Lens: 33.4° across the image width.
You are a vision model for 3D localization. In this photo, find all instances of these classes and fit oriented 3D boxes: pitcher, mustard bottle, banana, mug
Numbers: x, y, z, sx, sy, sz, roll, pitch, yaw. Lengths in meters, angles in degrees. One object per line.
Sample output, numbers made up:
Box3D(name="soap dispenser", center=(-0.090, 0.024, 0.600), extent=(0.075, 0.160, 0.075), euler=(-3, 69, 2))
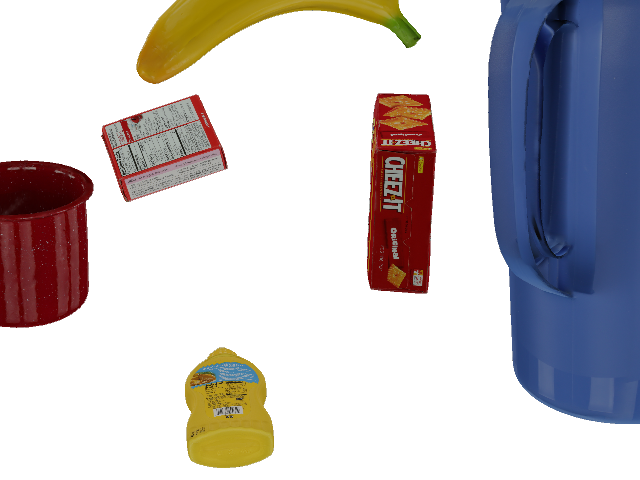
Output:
Box3D(name="pitcher", center=(0.149, -0.030, 0.545), extent=(0.149, 0.243, 0.145), euler=(-3, 21, -1))
Box3D(name="mustard bottle", center=(-0.110, 0.184, 1.249), extent=(0.096, 0.058, 0.191), euler=(-5, 29, -6))
Box3D(name="banana", center=(-0.026, -0.143, 0.654), extent=(0.197, 0.069, 0.037), euler=(-14, -14, -27))
Box3D(name="mug", center=(-0.201, 0.006, 0.679), extent=(0.117, 0.081, 0.093), euler=(-15, 31, -33))

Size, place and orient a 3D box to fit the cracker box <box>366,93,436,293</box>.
Box3D(name="cracker box", center=(0.090, -0.060, 1.205), extent=(0.072, 0.164, 0.213), euler=(2, 23, 4))

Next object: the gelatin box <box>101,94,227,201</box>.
Box3D(name="gelatin box", center=(-0.130, -0.076, 0.882), extent=(0.089, 0.030, 0.073), euler=(-20, 48, -8))
